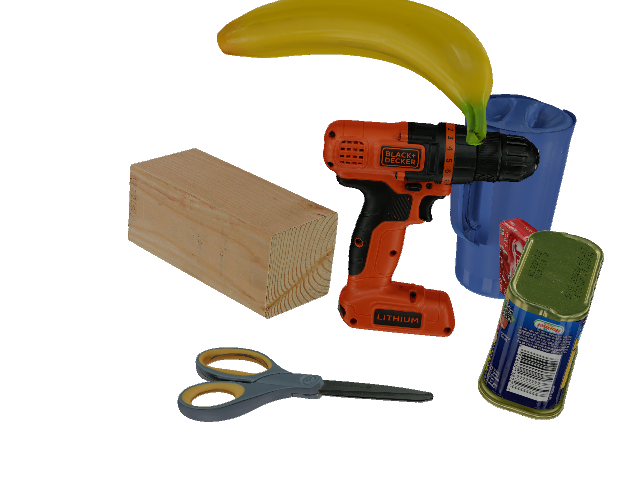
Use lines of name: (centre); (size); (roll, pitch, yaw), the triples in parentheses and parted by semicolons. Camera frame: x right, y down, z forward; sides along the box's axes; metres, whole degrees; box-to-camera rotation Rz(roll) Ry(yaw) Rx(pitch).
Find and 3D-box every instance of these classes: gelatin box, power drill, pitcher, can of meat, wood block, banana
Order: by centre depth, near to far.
banana: (0.027, -0.117, 0.632); (0.198, 0.069, 0.037); (24, -29, 32)
can of meat: (0.146, 0.052, 0.703); (0.057, 0.084, 0.102); (17, 35, 13)
power drill: (0.090, -0.012, 0.934); (0.184, 0.188, 0.057); (5, 18, 4)
wood block: (-0.091, -0.012, 1.059); (0.206, 0.090, 0.090); (26, 31, 36)
gelatin box: (0.218, 0.030, 1.125); (0.030, 0.089, 0.073); (-14, 29, -16)
pitcher: (0.227, -0.050, 1.332); (0.149, 0.243, 0.145); (3, 27, -1)

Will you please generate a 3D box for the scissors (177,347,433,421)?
scissors: (-0.025, 0.120, 0.813); (0.202, 0.016, 0.096); (11, 33, 34)
